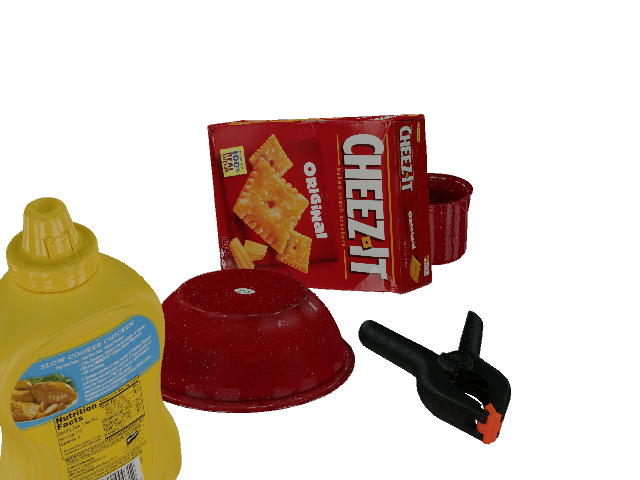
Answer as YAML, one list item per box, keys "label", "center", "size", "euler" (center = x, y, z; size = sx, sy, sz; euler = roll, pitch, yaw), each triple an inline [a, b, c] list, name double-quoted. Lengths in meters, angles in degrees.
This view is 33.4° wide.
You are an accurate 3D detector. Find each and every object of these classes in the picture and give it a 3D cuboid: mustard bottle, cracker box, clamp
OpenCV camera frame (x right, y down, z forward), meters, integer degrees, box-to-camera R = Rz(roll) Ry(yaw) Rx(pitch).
- label: "mustard bottle"
  center: [-0.121, 0.063, 0.525]
  size: [0.096, 0.192, 0.058]
  euler: [-25, 42, -30]
- label: "cracker box"
  center: [-0.004, -0.037, 1.040]
  size: [0.214, 0.164, 0.072]
  euler: [3, 12, 33]
- label: "clamp"
  center: [0.121, 0.111, 0.930]
  size: [0.120, 0.039, 0.172]
  euler: [-14, 35, -22]

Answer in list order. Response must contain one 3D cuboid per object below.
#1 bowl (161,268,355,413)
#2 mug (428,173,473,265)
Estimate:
- label: "bowl"
  center: [-0.055, 0.061, 0.754]
  size: [0.162, 0.055, 0.162]
  euler: [1, 19, -1]
- label: "mug"
  center: [0.137, -0.028, 1.249]
  size: [0.093, 0.081, 0.117]
  euler: [18, 33, 35]
